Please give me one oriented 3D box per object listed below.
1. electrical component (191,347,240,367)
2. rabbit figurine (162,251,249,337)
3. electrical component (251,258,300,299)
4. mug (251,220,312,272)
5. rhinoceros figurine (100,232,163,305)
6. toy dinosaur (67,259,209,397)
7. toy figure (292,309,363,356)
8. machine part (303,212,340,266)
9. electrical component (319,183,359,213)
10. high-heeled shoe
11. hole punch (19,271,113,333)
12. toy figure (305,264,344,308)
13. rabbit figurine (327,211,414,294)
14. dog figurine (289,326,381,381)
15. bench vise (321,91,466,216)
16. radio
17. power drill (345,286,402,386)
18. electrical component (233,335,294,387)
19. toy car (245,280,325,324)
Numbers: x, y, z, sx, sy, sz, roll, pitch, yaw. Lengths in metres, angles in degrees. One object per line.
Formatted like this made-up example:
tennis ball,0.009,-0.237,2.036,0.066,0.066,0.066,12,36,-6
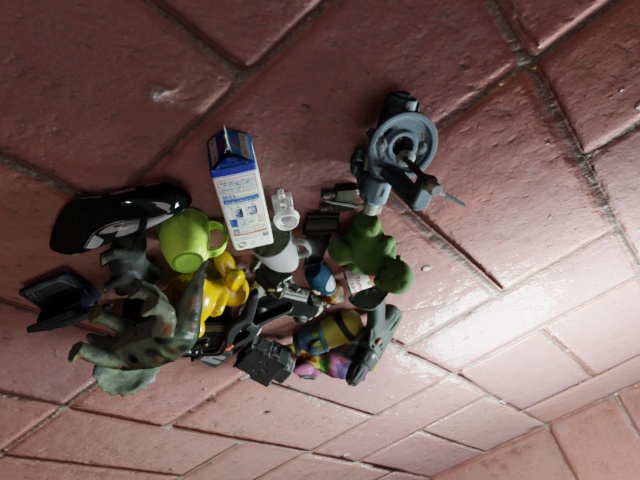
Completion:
electrical component,-0.249,0.273,1.313,0.075,0.048,0.119,-38,134,24
rabbit figurine,-0.215,0.098,1.088,0.173,0.122,0.162,-1,129,-47
electrical component,-0.097,0.076,1.104,0.078,0.102,0.045,-25,151,-32
mug,-0.069,0.019,1.053,0.110,0.081,0.107,-6,152,12
rhinoceros figurine,-0.353,0.051,1.004,0.112,0.073,0.190,-13,140,-18
toy dinosaur,-0.302,0.173,0.981,0.405,0.131,0.192,-24,137,24
toy figure,0.019,0.231,1.334,0.180,0.082,0.089,-15,143,2
machine part,-0.002,-0.003,1.086,0.084,0.039,0.138,-7,138,-21
electrical component,0.046,-0.079,1.026,0.094,0.021,0.063,-8,140,-13
high-heeled shoe,-0.343,-0.036,0.925,0.249,0.086,0.145,-19,175,30
hole punch,-0.494,0.119,1.030,0.142,0.092,0.115,-24,169,5
toy figure,0.016,0.106,1.199,0.064,0.058,0.154,-40,136,-1
rabbit figurine,0.117,0.051,1.070,0.121,0.170,0.159,-42,151,0
dog figurine,0.033,0.301,1.403,0.219,0.108,0.191,6,136,-22
bench vise,0.122,-0.112,0.861,0.129,0.241,0.223,13,116,-27
radio,-0.313,0.194,1.173,0.229,0.073,0.131,5,132,-23
power drill,0.121,0.205,1.265,0.086,0.232,0.207,12,132,35
electrical component,-0.135,0.303,1.343,0.134,0.058,0.115,29,128,-9
toy car,-0.077,0.138,1.211,0.201,0.056,0.073,18,123,-37
